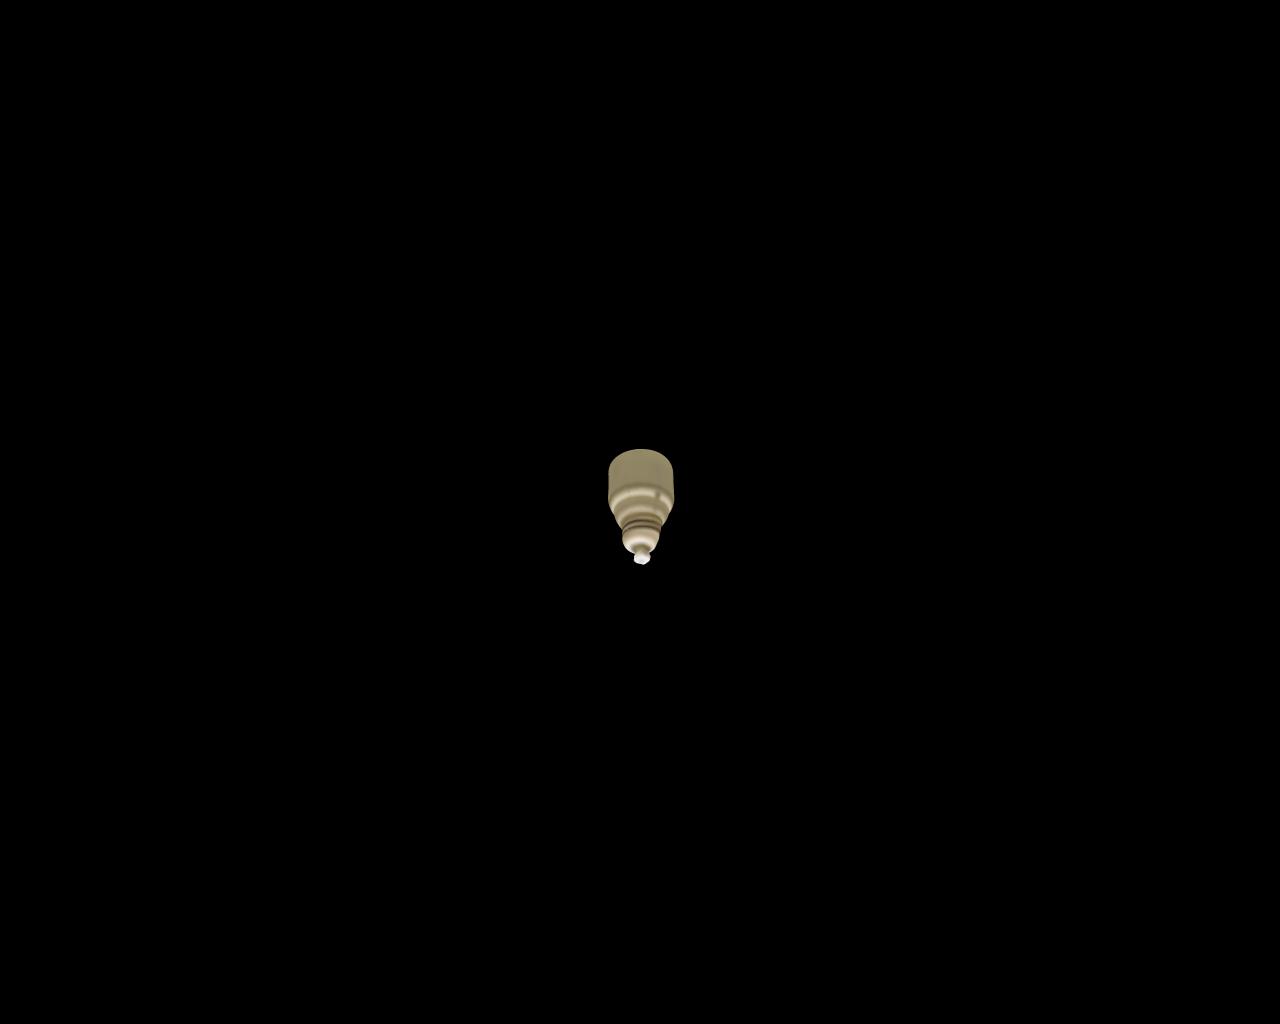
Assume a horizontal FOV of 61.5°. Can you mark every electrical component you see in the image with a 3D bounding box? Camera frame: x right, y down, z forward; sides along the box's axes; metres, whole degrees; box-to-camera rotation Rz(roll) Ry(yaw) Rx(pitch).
[{"bbox_3d":[0.001,-0.003,0.650,0.040,0.078,0.040,0,-37,0],"label":"electrical component"}]
